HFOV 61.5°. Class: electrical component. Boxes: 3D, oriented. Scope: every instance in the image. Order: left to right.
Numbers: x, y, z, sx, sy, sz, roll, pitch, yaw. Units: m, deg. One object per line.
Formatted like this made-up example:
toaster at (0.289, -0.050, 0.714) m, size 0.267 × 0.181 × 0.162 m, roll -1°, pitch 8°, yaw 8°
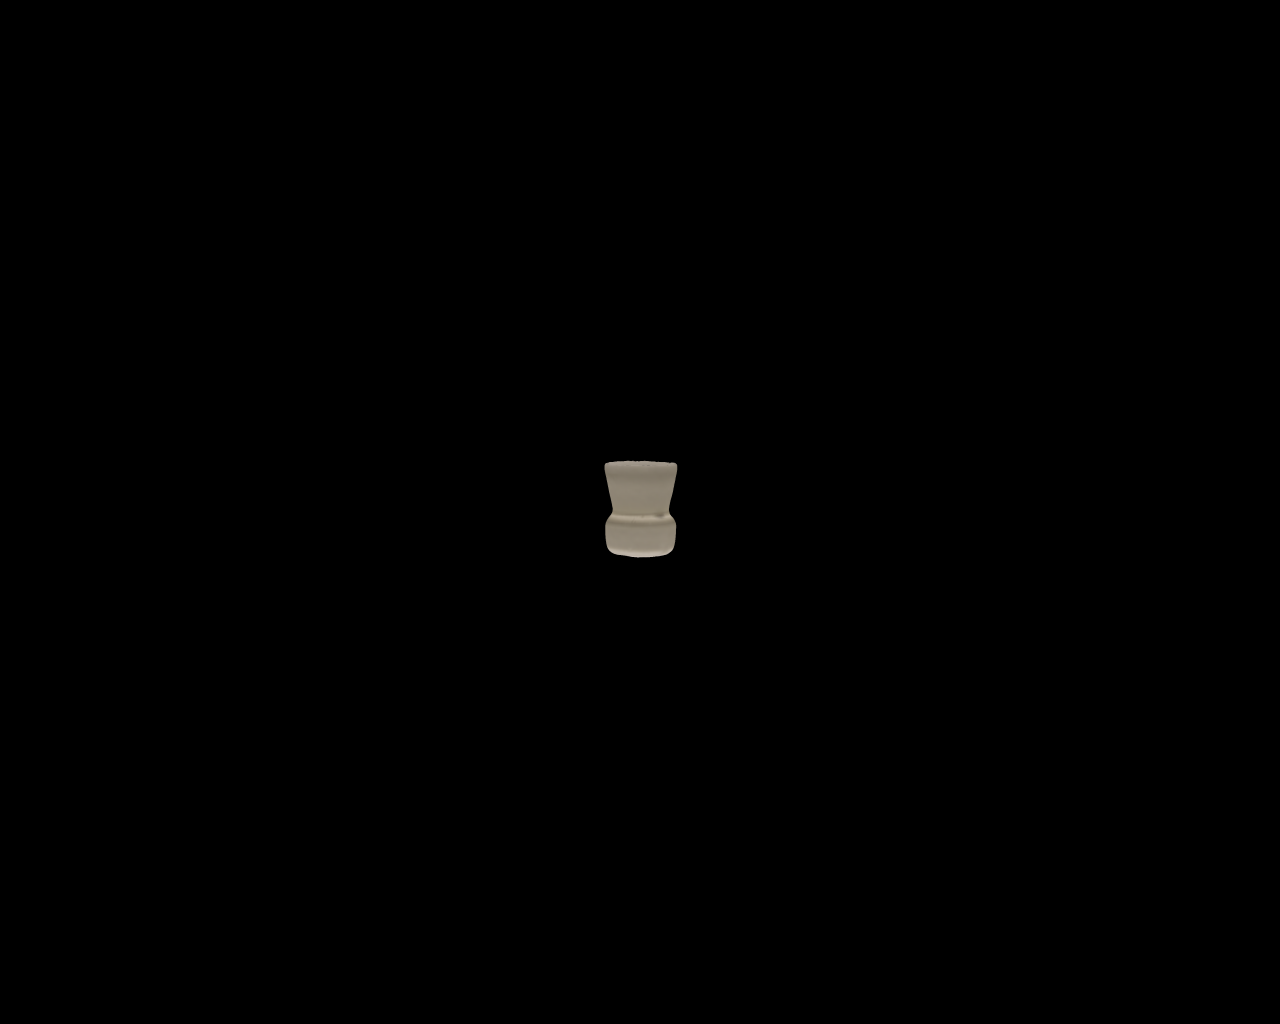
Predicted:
electrical component at (0.001, -0.003, 0.650) m, size 0.045 × 0.055 × 0.045 m, roll 0°, pitch 7°, yaw 0°
